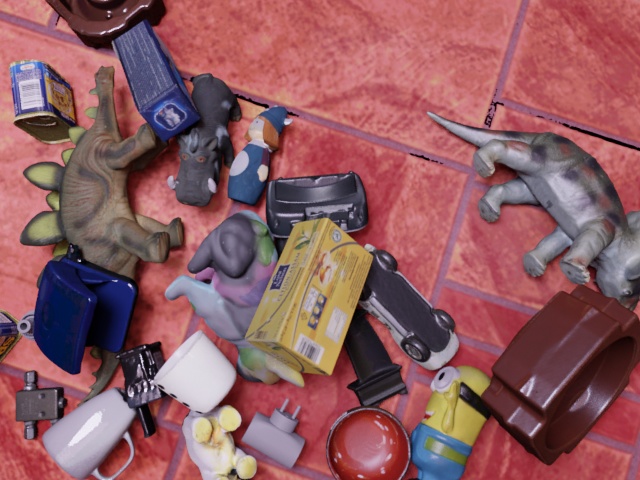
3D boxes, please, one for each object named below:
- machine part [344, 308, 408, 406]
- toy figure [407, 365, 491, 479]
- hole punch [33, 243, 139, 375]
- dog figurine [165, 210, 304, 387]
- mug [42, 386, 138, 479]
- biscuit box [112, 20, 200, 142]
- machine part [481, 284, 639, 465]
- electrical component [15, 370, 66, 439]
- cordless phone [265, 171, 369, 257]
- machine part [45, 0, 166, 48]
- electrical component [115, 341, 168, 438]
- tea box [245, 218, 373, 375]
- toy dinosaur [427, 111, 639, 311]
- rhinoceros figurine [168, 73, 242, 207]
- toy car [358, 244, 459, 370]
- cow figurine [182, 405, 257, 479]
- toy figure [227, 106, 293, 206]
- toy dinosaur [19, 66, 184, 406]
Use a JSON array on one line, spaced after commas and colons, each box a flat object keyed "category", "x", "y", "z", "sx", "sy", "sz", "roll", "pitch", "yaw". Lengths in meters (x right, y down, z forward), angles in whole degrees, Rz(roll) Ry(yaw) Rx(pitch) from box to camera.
[{"category": "machine part", "x": 0.065, "y": 0.164, "z": 0.752, "sx": 0.084, "sy": 0.039, "sz": 0.138, "roll": -21, "pitch": 93, "yaw": 2}, {"category": "toy figure", "x": 0.176, "y": 0.256, "z": 0.726, "sx": 0.089, "sy": 0.082, "sz": 0.180, "roll": 26, "pitch": 76, "yaw": -17}, {"category": "hole punch", "x": -0.306, "y": 0.090, "z": 0.665, "sx": 0.116, "sy": 0.092, "sz": 0.142, "roll": 20, "pitch": 106, "yaw": 9}, {"category": "dog figurine", "x": -0.078, "y": 0.091, "z": 0.717, "sx": 0.219, "sy": 0.108, "sz": 0.191, "roll": 42, "pitch": 110, "yaw": 2}, {"category": "mug", "x": -0.291, "y": 0.258, "z": 0.717, "sx": 0.109, "sy": 0.080, "sz": 0.107, "roll": 43, "pitch": 76, "yaw": 8}, {"category": "biscuit box", "x": -0.225, "y": -0.220, "z": 0.731, "sx": 0.063, "sy": 0.059, "sz": 0.203, "roll": -32, "pitch": 51, "yaw": 3}, {"category": "machine part", "x": 0.308, "y": 0.170, "z": 0.681, "sx": 0.201, "sy": 0.200, "sz": 0.087, "roll": -48, "pitch": 46, "yaw": -6}, {"category": "electrical component", "x": -0.387, "y": 0.227, "z": 0.747, "sx": 0.063, "sy": 0.021, "sz": 0.094, "roll": -5, "pitch": 83, "yaw": -2}, {"category": "cordless phone", "x": -0.001, "y": -0.002, "z": 0.763, "sx": 0.147, "sy": 0.089, "sz": 0.184, "roll": -5, "pitch": 95, "yaw": -3}, {"category": "machine part", "x": -0.318, "y": -0.374, "z": 0.801, "sx": 0.179, "sy": 0.056, "sz": 0.179, "roll": 0, "pitch": 82, "yaw": -1}, {"category": "electrical component", "x": -0.230, "y": 0.201, "z": 0.727, "sx": 0.048, "sy": 0.075, "sz": 0.119, "roll": -20, "pitch": 80, "yaw": -2}, {"category": "tea box", "x": -0.010, "y": 0.069, "z": 0.666, "sx": 0.098, "sy": 0.068, "sz": 0.169, "roll": 41, "pitch": 58, "yaw": -31}, {"category": "toy dinosaur", "x": 0.339, "y": -0.067, "z": 0.753, "sx": 0.192, "sy": 0.131, "sz": 0.405, "roll": -29, "pitch": 80, "yaw": -16}, {"category": "rhinoceros figurine", "x": -0.158, "y": -0.136, "z": 0.749, "sx": 0.073, "sy": 0.112, "sz": 0.190, "roll": 8, "pitch": 76, "yaw": -3}, {"category": "toy car", "x": 0.110, "y": 0.092, "z": 0.752, "sx": 0.202, "sy": 0.056, "sz": 0.073, "roll": 46, "pitch": 67, "yaw": 5}, {"category": "cow figurine", "x": -0.133, "y": 0.301, "z": 0.714, "sx": 0.068, "sy": 0.098, "sz": 0.167, "roll": -19, "pitch": 91, "yaw": -35}, {"category": "toy figure", "x": -0.087, "y": -0.126, "z": 0.772, "sx": 0.064, "sy": 0.057, "sz": 0.154, "roll": 17, "pitch": 85, "yaw": 19}, {"category": "toy dinosaur", "x": -0.295, "y": -0.008, "z": 0.740, "sx": 0.199, "sy": 0.105, "sz": 0.471, "roll": -6, "pitch": 88, "yaw": 6}]
